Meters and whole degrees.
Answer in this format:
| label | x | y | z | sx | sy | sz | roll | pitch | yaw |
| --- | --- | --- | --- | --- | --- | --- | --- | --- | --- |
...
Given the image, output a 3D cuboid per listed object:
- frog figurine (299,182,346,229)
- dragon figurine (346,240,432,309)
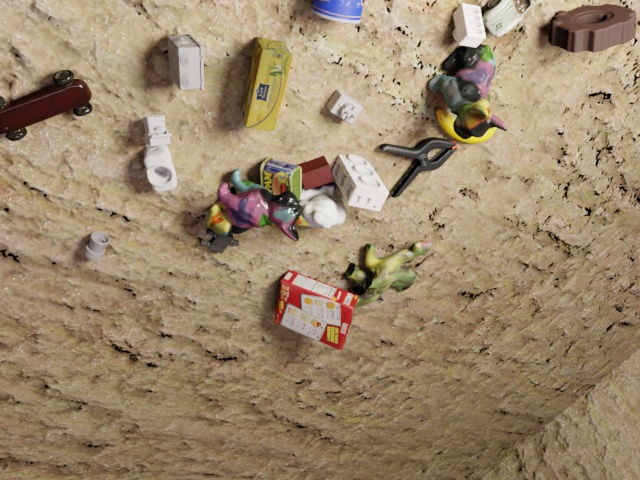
| label | x | y | z | sx | sy | sz | roll | pitch | yaw |
| --- | --- | --- | --- | --- | --- | --- | --- | --- | --- |
| frog figurine | 0.004 | -0.064 | 1.275 | 0.137 | 0.163 | 0.120 | 10 | 123 | -24 |
| dragon figurine | 0.189 | 0.134 | 1.532 | 0.242 | 0.125 | 0.402 | 8 | 132 | -33 |
